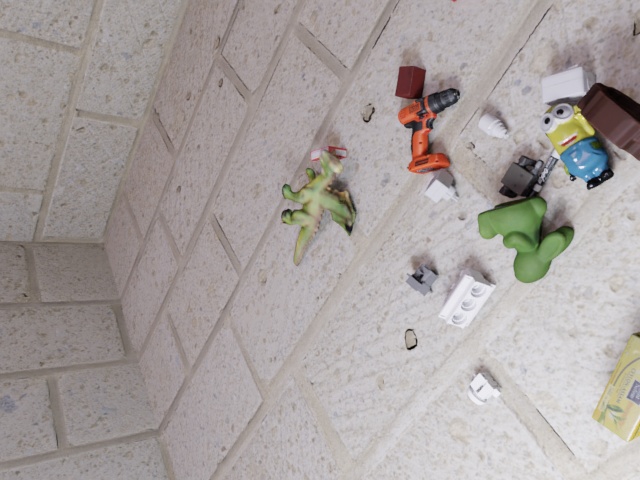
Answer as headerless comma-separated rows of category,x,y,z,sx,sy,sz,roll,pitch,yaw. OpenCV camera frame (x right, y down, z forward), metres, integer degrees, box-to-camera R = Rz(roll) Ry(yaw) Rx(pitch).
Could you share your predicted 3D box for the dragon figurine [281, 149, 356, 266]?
dragon figurine,0.005,-0.078,1.555,0.244,0.123,0.403,21,119,43
